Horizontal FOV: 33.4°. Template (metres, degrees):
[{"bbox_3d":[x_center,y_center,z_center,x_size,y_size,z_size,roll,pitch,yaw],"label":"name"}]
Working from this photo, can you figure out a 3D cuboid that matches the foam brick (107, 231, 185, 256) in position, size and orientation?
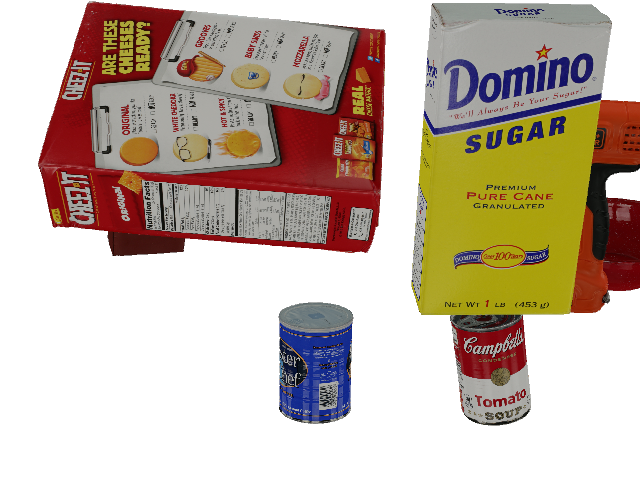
[{"bbox_3d":[-0.185,-0.019,1.134,0.078,0.051,0.053,-3,24,-16],"label":"foam brick"}]

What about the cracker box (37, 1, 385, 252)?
[{"bbox_3d":[-0.065,-0.078,0.726,0.213,0.164,0.072,4,-40,0],"label":"cracker box"}]

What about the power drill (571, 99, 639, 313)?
[{"bbox_3d":[0.180,-0.033,0.888,0.184,0.188,0.057,4,29,5],"label":"power drill"}]

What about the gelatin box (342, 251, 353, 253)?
[{"bbox_3d":[-0.005,-0.021,0.948,0.089,0.030,0.073,7,25,11],"label":"gelatin box"}]

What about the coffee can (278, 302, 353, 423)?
[{"bbox_3d":[-0.007,0.169,1.483,0.103,0.140,0.103,1,16,0],"label":"coffee can"}]

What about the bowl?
[{"bbox_3d":[0.318,0.009,1.159,0.162,0.055,0.162,-2,27,1],"label":"bowl"}]

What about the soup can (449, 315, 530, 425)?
[{"bbox_3d":[0.161,0.114,1.009,0.068,0.102,0.068,-8,19,3],"label":"soup can"}]

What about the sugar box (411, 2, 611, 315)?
[{"bbox_3d":[0.104,-0.043,0.605,0.093,0.176,0.048,-1,27,-4],"label":"sugar box"}]
